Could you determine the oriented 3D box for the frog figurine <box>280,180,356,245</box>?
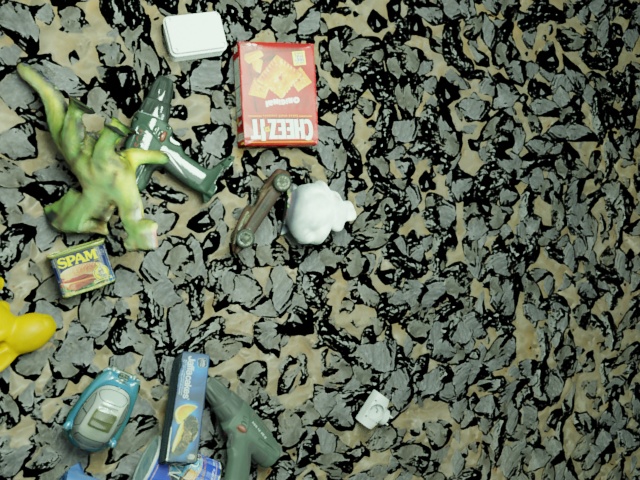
[{"bbox_3d":[0.003,-0.055,1.100,0.159,0.121,0.140,8,70,-8],"label":"frog figurine"}]

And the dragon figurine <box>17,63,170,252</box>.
[{"bbox_3d":[-0.432,-0.121,0.929,0.412,0.122,0.241,34,100,11],"label":"dragon figurine"}]
